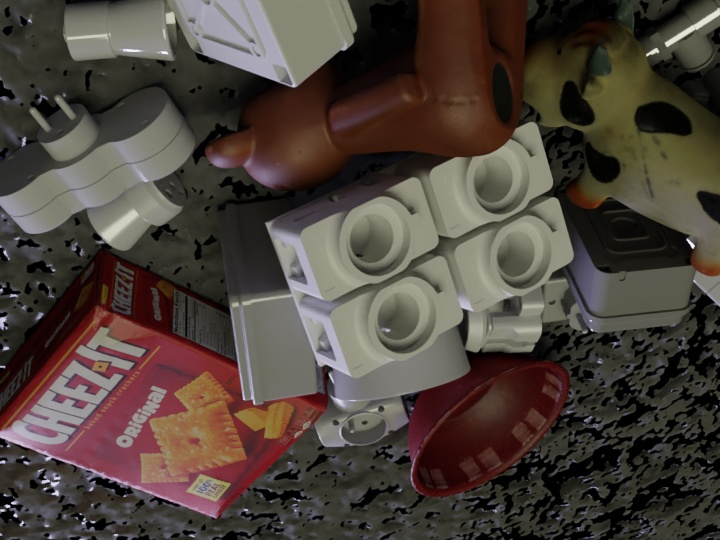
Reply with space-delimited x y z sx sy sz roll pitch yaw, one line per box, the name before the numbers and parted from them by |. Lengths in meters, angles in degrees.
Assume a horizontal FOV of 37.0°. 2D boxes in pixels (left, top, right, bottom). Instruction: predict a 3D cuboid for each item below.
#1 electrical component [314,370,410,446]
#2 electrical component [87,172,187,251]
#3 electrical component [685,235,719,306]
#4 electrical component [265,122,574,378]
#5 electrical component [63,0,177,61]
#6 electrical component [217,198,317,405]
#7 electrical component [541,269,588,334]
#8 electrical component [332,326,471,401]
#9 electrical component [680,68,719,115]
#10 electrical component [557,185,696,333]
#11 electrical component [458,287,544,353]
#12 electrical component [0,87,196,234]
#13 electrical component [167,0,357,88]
electrical component | -0.005 0.108 0.912 0.077 0.044 0.079 -18 132 5
electrical component | -0.155 -0.046 0.748 0.055 0.045 0.045 -33 129 17
electrical component | 0.277 -0.022 0.837 0.076 0.083 0.047 45 118 5
electrical component | 0.046 -0.018 0.715 0.186 0.060 0.105 -27 109 -22
electrical component | -0.149 -0.148 0.662 0.065 0.044 0.044 -5 132 0
electrical component | -0.067 0.022 0.782 0.056 0.108 0.108 -8 132 -7
electrical component | 0.176 0.021 0.848 0.066 0.076 0.047 -8 132 -4
electrical component | 0.027 0.058 0.839 0.108 0.108 0.060 -12 93 0
electrical component | 0.270 -0.105 0.767 0.078 0.057 0.058 6 130 -15
electrical component | 0.193 -0.012 0.798 0.078 0.113 0.057 -6 129 -6
electrical component | 0.109 0.036 0.859 0.057 0.058 0.078 -2 153 -7
electrical component | -0.185 -0.083 0.704 0.138 0.052 0.073 -23 131 11
electrical component | -0.068 -0.170 0.608 0.056 0.109 0.108 -44 135 -20
